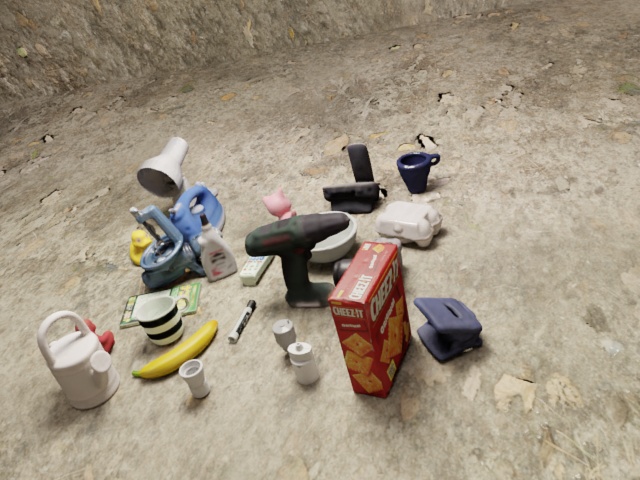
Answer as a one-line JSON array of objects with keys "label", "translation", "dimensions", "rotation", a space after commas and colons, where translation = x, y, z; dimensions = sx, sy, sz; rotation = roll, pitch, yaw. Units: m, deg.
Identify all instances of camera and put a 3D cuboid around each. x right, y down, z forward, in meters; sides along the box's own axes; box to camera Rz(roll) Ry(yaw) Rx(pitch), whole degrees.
[{"label": "camera", "translation": [0.101, 0.055, 1.210], "dimensions": [0.136, 0.101, 0.143], "rotation": [-3, 34, 17]}]

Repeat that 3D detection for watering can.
[{"label": "watering can", "translation": [-0.455, 0.218, 1.079], "dimensions": [0.172, 0.194, 0.101], "rotation": [-4, 34, 15]}]

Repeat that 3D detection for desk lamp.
[{"label": "desk lamp", "translation": [-0.409, -0.172, 1.642], "dimensions": [0.117, 0.214, 0.203], "rotation": [0, 35, 21]}]

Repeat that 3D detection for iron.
[{"label": "iron", "translation": [-0.334, -0.082, 1.542], "dimensions": [0.118, 0.142, 0.258], "rotation": [-3, 34, 16]}]

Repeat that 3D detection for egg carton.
[{"label": "egg carton", "translation": [0.206, -0.038, 1.342], "dimensions": [0.149, 0.069, 0.107], "rotation": [11, 40, 33]}]

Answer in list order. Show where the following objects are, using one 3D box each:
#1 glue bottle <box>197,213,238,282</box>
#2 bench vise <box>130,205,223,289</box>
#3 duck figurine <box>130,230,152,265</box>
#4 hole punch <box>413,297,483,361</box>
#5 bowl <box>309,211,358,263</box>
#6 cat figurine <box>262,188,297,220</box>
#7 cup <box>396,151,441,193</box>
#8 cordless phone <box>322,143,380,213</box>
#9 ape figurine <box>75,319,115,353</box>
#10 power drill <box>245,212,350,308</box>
[{"label": "glue bottle", "translation": [-0.250, 0.012, 1.338], "dimensions": [0.078, 0.173, 0.037], "rotation": [-26, 34, -18]}, {"label": "bench vise", "translation": [-0.348, -0.006, 1.358], "dimensions": [0.208, 0.220, 0.121], "rotation": [-30, 36, -24]}, {"label": "duck figurine", "translation": [-0.466, 0.013, 1.499], "dimensions": [0.104, 0.086, 0.078], "rotation": [17, 43, 39]}, {"label": "hole punch", "translation": [0.230, 0.144, 1.034], "dimensions": [0.101, 0.091, 0.108], "rotation": [-21, 33, -11]}, {"label": "bowl", "translation": [0.012, 0.005, 1.344], "dimensions": [0.167, 0.075, 0.167], "rotation": [-10, 33, 6]}, {"label": "cat figurine", "translation": [-0.092, -0.073, 1.462], "dimensions": [0.067, 0.118, 0.127], "rotation": [-28, 35, -22]}, {"label": "cup", "translation": [0.264, -0.177, 1.511], "dimensions": [0.118, 0.095, 0.091], "rotation": [-16, 32, -4]}, {"label": "cordless phone", "translation": [0.073, -0.166, 1.480], "dimensions": [0.147, 0.185, 0.094], "rotation": [-5, 33, 13]}, {"label": "ape figurine", "translation": [-0.482, 0.205, 1.205], "dimensions": [0.077, 0.092, 0.076], "rotation": [0, 35, 21]}, {"label": "power drill", "translation": [-0.033, 0.038, 1.185], "dimensions": [0.229, 0.209, 0.075], "rotation": [-3, 34, 16]}]
